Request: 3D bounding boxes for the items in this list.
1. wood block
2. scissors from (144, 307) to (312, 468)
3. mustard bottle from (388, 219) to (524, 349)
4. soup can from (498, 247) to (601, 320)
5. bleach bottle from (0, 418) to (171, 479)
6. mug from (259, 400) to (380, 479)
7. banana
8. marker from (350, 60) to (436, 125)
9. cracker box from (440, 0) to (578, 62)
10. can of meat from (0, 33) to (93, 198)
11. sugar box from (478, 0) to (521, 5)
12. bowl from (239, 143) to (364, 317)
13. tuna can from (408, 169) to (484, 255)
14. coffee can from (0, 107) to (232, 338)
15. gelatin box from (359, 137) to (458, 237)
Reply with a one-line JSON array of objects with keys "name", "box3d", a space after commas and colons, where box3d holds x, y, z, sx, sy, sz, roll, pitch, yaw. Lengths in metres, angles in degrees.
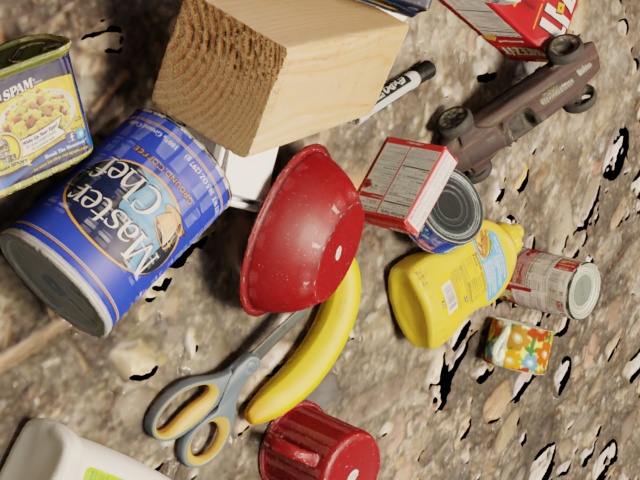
[{"name": "wood block", "box3d": [-0.025, -0.139, 0.825, 0.205, 0.091, 0.090, -29, 146, -59]}, {"name": "scissors", "box3d": [-0.066, 0.130, 0.955, 0.201, 0.016, 0.096, -30, 124, -29]}, {"name": "mustard bottle", "box3d": [0.156, 0.031, 1.137, 0.191, 0.058, 0.096, -33, 113, -35]}, {"name": "soup can", "box3d": [0.257, 0.047, 1.213, 0.068, 0.102, 0.068, -14, 110, -43]}, {"name": "bleach bottle", "box3d": [-0.150, 0.227, 0.880, 0.250, 0.068, 0.102, 33, 77, -48]}, {"name": "mug", "box3d": [-0.004, 0.204, 1.005, 0.117, 0.082, 0.093, 33, 77, -45]}, {"name": "banana", "box3d": [-0.007, 0.091, 1.008, 0.069, 0.037, 0.197, 30, 77, -26]}, {"name": "marker", "box3d": [0.072, -0.144, 1.030, 0.120, 0.020, 0.020, -35, 124, -34]}, {"name": "cracker box", "box3d": [0.192, -0.296, 1.072, 0.213, 0.072, 0.164, 25, 84, -47]}, {"name": "can of meat", "box3d": [-0.211, -0.085, 0.731, 0.101, 0.058, 0.084, -31, 124, -35]}, {"name": "sugar box", "box3d": [0.097, -0.267, 0.940, 0.176, 0.048, 0.093, 6, 98, -10]}, {"name": "bowl", "box3d": [-0.006, 0.001, 0.920, 0.162, 0.055, 0.162, -54, 157, -36]}, {"name": "tuna can", "box3d": [0.123, -0.031, 1.075, 0.086, 0.034, 0.086, 12, 66, -29]}, {"name": "coffee can", "box3d": [-0.148, -0.014, 0.782, 0.140, 0.103, 0.102, -48, 131, -25]}, {"name": "gelatin box", "box3d": [0.080, -0.052, 1.025, 0.030, 0.073, 0.089, 42, 71, -43]}]
